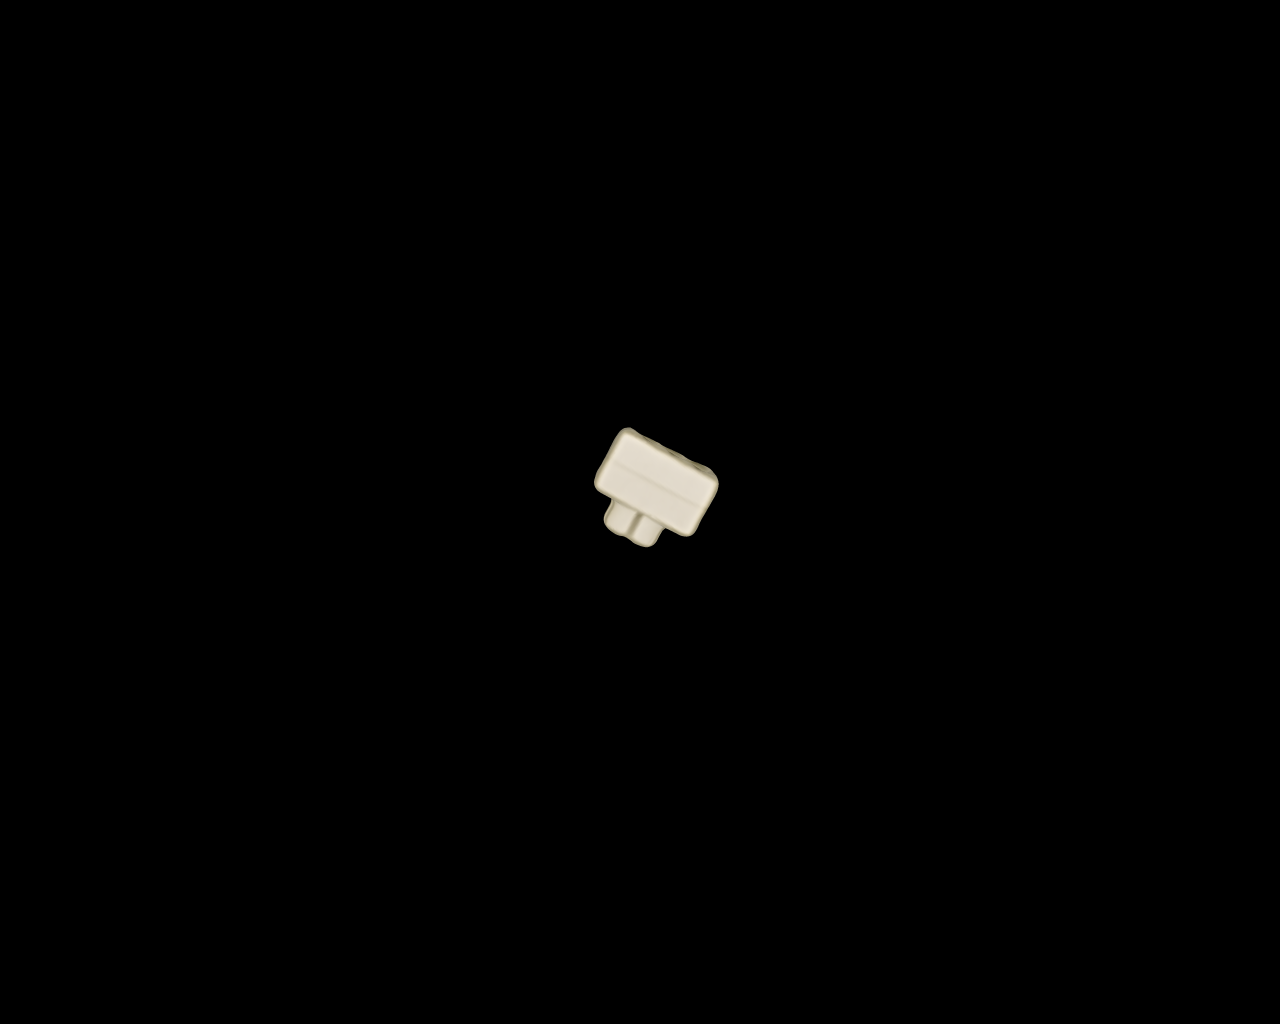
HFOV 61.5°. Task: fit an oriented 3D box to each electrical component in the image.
[{"bbox_3d":[0.001,-0.003,0.650,0.066,0.076,0.047,28,7,-4],"label":"electrical component"}]
